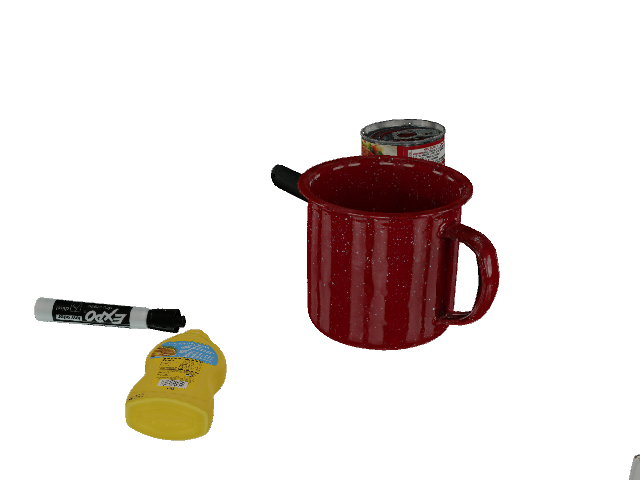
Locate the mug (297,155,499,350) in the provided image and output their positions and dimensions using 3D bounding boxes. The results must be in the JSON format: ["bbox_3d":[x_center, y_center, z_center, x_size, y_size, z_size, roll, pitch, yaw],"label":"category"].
[{"bbox_3d":[0.043,0.009,0.573,0.117,0.081,0.093,17,28,33],"label":"mug"}]

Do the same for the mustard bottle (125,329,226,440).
[{"bbox_3d":[-0.162,0.159,1.259,0.096,0.058,0.191,4,25,4],"label":"mustard bottle"}]

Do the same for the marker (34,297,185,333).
[{"bbox_3d":[-0.165,0.059,0.837,0.121,0.020,0.020,4,1,11],"label":"marker"}]

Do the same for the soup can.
[{"bbox_3d":[0.069,-0.041,0.867,0.068,0.102,0.068,-3,21,1],"label":"soup can"}]

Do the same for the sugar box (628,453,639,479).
[{"bbox_3d":[0.204,0.186,0.498,0.048,0.093,0.176,-9,30,-20],"label":"sugar box"}]

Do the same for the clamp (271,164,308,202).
[{"bbox_3d":[0.049,-0.028,1.171,0.164,0.210,0.036,-12,-37,-21],"label":"clamp"}]
